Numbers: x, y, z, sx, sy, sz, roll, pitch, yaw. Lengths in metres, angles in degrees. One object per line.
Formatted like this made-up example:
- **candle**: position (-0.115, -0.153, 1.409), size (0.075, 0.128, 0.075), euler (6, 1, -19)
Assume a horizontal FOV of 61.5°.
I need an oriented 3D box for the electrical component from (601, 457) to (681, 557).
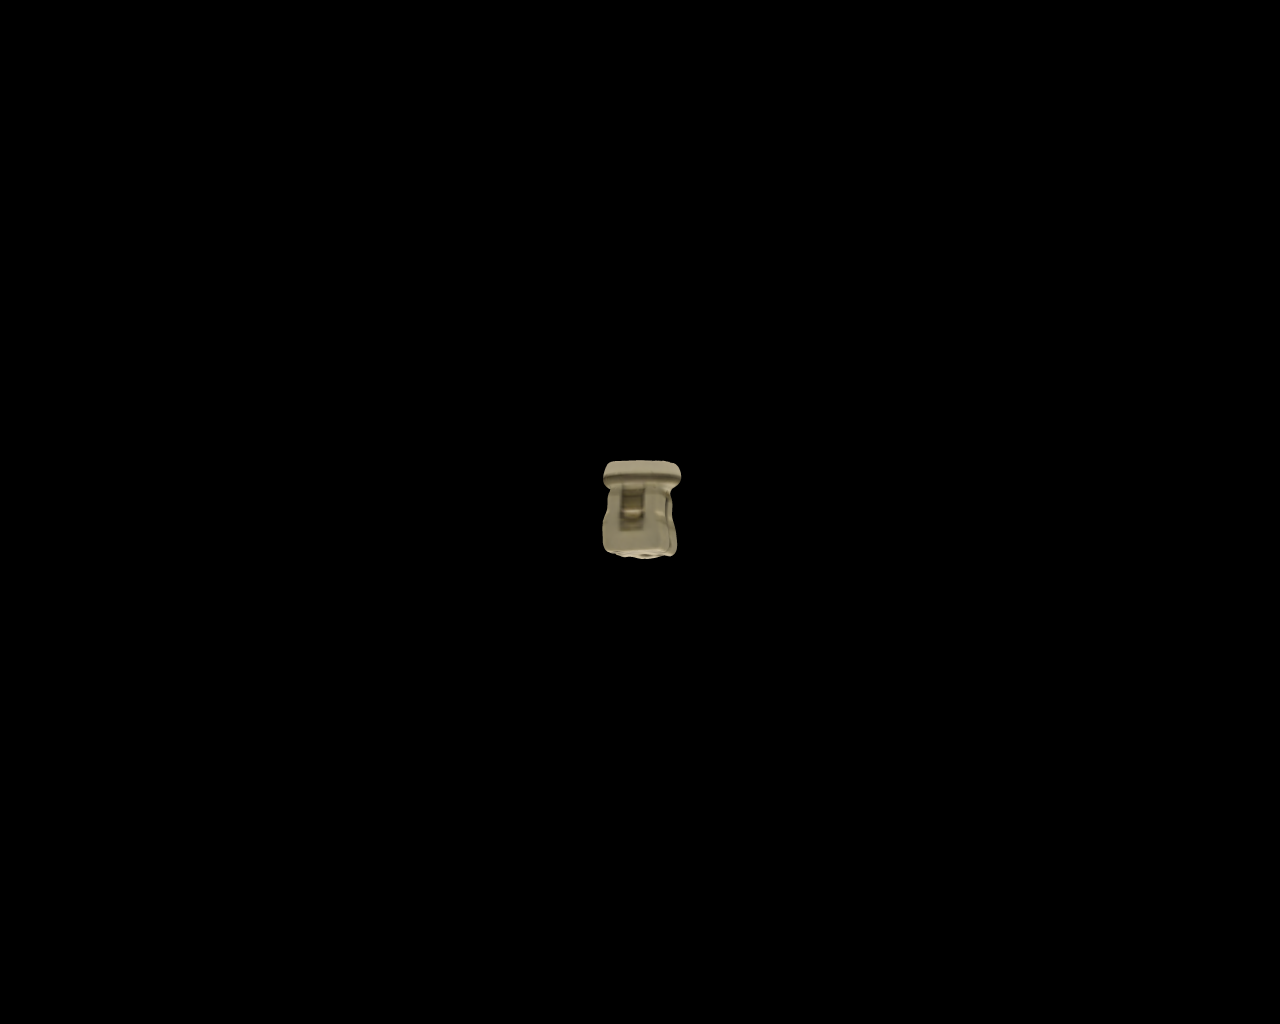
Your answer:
- **electrical component**: position (0.001, -0.003, 0.650), size (0.048, 0.055, 0.066), euler (-1, -7, 11)
